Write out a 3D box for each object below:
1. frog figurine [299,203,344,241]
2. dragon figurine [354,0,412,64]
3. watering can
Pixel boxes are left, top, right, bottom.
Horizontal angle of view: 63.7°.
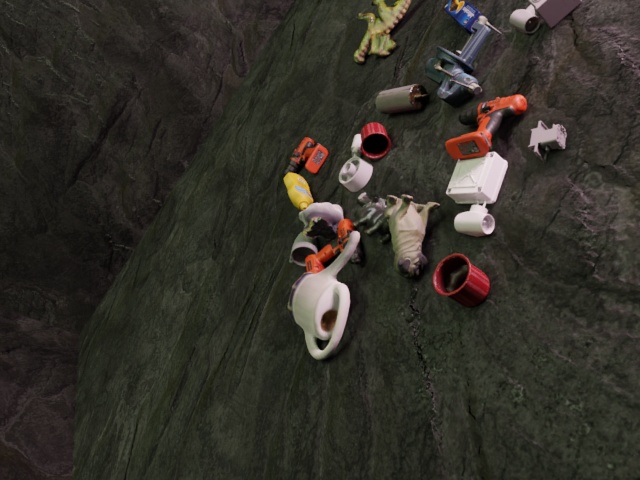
[{"bbox_3d":[0.005,-0.081,1.611,0.137,0.120,0.163,-11,36,11],"label":"frog figurine"},{"bbox_3d":[0.258,-0.793,1.932,0.406,0.122,0.246,-22,63,48],"label":"dragon figurine"},{"bbox_3d":[0.015,0.136,1.376,0.225,0.103,0.348,12,88,58],"label":"watering can"}]
